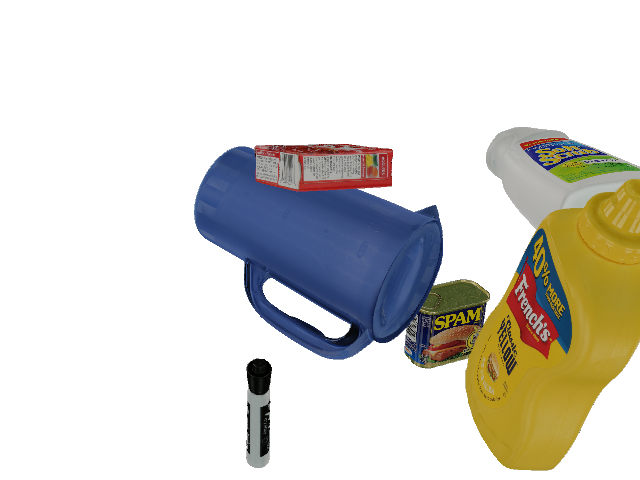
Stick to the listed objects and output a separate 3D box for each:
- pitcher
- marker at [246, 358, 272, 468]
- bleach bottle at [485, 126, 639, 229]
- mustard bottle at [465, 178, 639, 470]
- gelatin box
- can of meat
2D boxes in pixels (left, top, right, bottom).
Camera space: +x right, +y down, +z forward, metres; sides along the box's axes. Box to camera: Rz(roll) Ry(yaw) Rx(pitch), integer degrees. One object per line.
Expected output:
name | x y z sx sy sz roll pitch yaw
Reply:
pitcher | -0.012 0.004 1.077 0.243 0.145 0.149 26 27 25
marker | -0.048 0.133 0.821 0.020 0.121 0.020 2 44 -2
bleach bottle | 0.199 -0.052 0.916 0.102 0.068 0.251 -9 20 -11
mustard bottle | 0.137 0.040 0.591 0.058 0.096 0.192 6 -44 -12
gelatin box | 0.001 -0.055 0.772 0.073 0.030 0.089 -4 9 -23
can of meat | 0.154 0.104 1.320 0.101 0.084 0.057 -11 30 -25
